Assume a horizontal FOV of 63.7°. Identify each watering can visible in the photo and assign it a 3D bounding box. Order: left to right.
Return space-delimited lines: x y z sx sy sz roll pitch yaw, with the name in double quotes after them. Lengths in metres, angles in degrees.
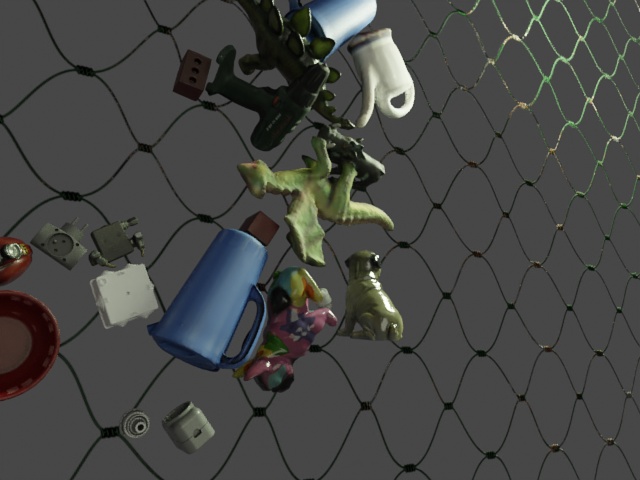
0.137 -0.392 1.237 0.353 0.103 0.223 -37 104 -52 "watering can"

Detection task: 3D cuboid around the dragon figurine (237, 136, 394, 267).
0.003 -0.054 1.078 0.406 0.121 0.247 38 59 -26 "dragon figurine"
